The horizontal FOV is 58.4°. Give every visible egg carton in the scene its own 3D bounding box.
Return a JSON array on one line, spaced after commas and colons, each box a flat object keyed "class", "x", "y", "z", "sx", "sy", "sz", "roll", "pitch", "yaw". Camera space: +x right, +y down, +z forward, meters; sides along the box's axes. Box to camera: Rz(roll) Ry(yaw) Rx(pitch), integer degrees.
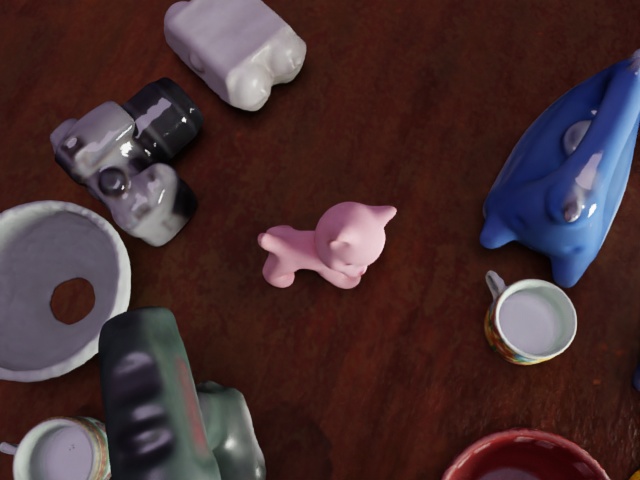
[{"class": "egg carton", "x": -0.093, "y": -0.212, "z": 0.614, "sx": 0.150, "sy": 0.069, "sz": 0.107, "roll": 43, "pitch": 80, "yaw": 12}]

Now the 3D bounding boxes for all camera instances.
[{"class": "camera", "x": -0.175, "y": -0.091, "z": 0.567, "sx": 0.143, "sy": 0.101, "sz": 0.137, "roll": 43, "pitch": 80, "yaw": 12}]

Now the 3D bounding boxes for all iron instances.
[{"class": "iron", "x": 0.253, "y": -0.094, "z": 0.532, "sx": 0.118, "sy": 0.141, "sz": 0.258, "roll": 28, "pitch": 77, "yaw": 9}]

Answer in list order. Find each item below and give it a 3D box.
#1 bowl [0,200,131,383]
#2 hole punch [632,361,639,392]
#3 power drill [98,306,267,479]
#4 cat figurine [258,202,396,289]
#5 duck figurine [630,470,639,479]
[{"class": "bowl", "x": -0.252, "y": 0.051, "z": 0.543, "sx": 0.167, "sy": 0.075, "sz": 0.167, "roll": 0, "pitch": 74, "yaw": 2}, {"class": "hole punch", "x": 0.348, "y": 0.104, "z": 0.500, "sx": 0.108, "sy": 0.091, "sz": 0.101, "roll": 17, "pitch": 76, "yaw": 7}, {"class": "power drill", "x": -0.098, "y": 0.169, "z": 0.435, "sx": 0.075, "sy": 0.208, "sz": 0.229, "roll": -21, "pitch": 75, "yaw": -4}, {"class": "cat figurine", "x": 0.005, "y": 0.002, "z": 0.526, "sx": 0.127, "sy": 0.118, "sz": 0.067, "roll": -1, "pitch": 74, "yaw": 2}, {"class": "duck figurine", "x": 0.301, "y": 0.239, "z": 0.466, "sx": 0.077, "sy": 0.086, "sz": 0.104, "roll": -7, "pitch": 74, "yaw": 0}]
